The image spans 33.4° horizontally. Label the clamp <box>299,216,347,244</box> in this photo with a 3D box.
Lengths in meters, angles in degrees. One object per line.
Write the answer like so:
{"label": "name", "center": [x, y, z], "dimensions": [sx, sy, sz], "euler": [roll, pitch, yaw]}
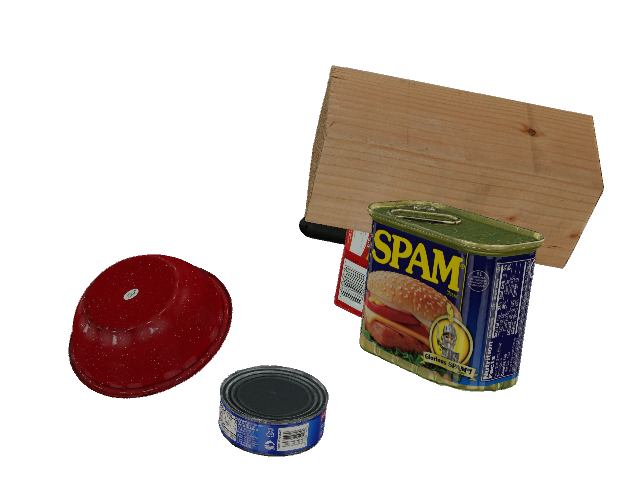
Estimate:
{"label": "clamp", "center": [0.088, 0.000, 1.266], "dimensions": [0.210, 0.036, 0.164], "euler": [36, 41, 25]}

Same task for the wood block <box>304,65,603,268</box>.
{"label": "wood block", "center": [0.099, -0.056, 0.818], "dimensions": [0.206, 0.090, 0.090], "euler": [10, -44, -4]}

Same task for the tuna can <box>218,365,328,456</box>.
{"label": "tuna can", "center": [-0.038, 0.134, 0.843], "dimensions": [0.086, 0.034, 0.086], "euler": [5, 22, -2]}

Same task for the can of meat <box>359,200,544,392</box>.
{"label": "can of meat", "center": [0.069, 0.029, 0.594], "dimensions": [0.057, 0.084, 0.102], "euler": [-6, 18, -39]}

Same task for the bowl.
{"label": "bowl", "center": [-0.166, 0.065, 0.984], "dimensions": [0.162, 0.162, 0.055], "euler": [0, -43, 18]}

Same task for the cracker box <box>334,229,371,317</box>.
{"label": "cracker box", "center": [0.112, -0.028, 1.025], "dimensions": [0.072, 0.164, 0.213], "euler": [25, 30, 31]}
